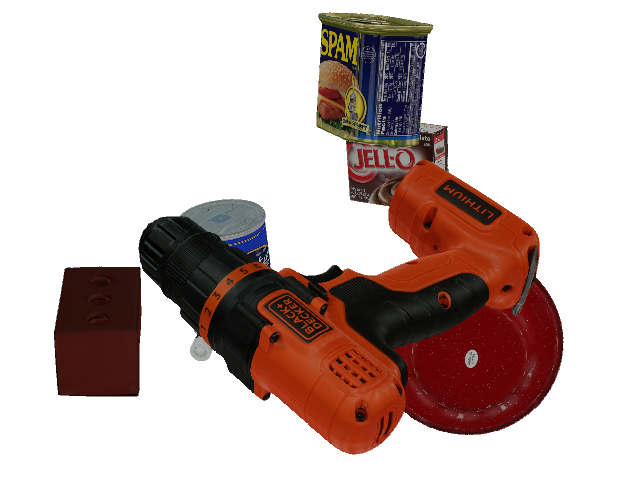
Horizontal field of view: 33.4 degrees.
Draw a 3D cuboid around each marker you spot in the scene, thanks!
[{"bbox_3d":[-0.099,0.076,1.005,0.020,0.020,0.121,0,23,9],"label":"marker"}]

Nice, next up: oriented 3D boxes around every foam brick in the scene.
[{"bbox_3d":[-0.145,0.059,0.701,0.053,0.051,0.078,0,30,-9],"label":"foam brick"}]

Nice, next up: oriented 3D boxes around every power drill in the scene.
[{"bbox_3d":[0.016,0.019,0.597,0.187,0.057,0.185,-28,53,-35],"label":"power drill"}]

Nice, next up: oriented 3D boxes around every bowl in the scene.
[{"bbox_3d":[0.121,0.090,0.879,0.162,0.162,0.055,0,8,6],"label":"bowl"}]

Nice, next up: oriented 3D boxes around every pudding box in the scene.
[{"bbox_3d":[0.083,-0.084,1.161,0.114,0.090,0.039,9,27,30],"label":"pudding box"}]

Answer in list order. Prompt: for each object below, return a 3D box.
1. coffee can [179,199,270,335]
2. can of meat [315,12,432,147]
[{"bbox_3d":[-0.109,0.035,1.255,0.103,0.140,0.103,-4,26,2],"label":"coffee can"},{"bbox_3d":[0.035,-0.117,0.765,0.057,0.084,0.102,-3,17,-21],"label":"can of meat"}]
